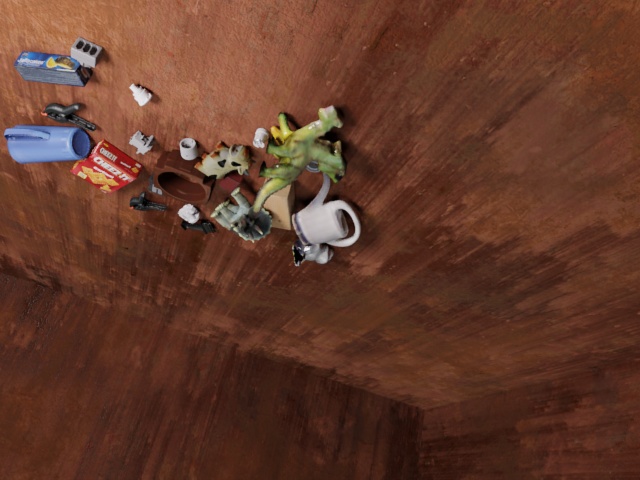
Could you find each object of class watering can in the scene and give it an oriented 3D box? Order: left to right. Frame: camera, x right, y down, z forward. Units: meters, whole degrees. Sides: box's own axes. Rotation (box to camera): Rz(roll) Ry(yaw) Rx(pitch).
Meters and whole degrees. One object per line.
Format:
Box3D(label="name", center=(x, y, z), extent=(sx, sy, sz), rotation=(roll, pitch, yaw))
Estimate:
Box3D(label="watering can", center=(0.005, -0.088, 1.753), extent=(0.223, 0.106, 0.340), rotation=(-16, 132, 17))

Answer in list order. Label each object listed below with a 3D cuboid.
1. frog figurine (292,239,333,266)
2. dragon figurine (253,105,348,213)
Box3D(label="frog figurine", center=(-0.022, 0.039, 2.027), extent=(0.160, 0.125, 0.134), rotation=(-14, 150, -25))
Box3D(label="dragon figurine", center=(-0.042, -0.217, 1.475), extent=(0.242, 0.125, 0.401), rotation=(15, 128, -6))
